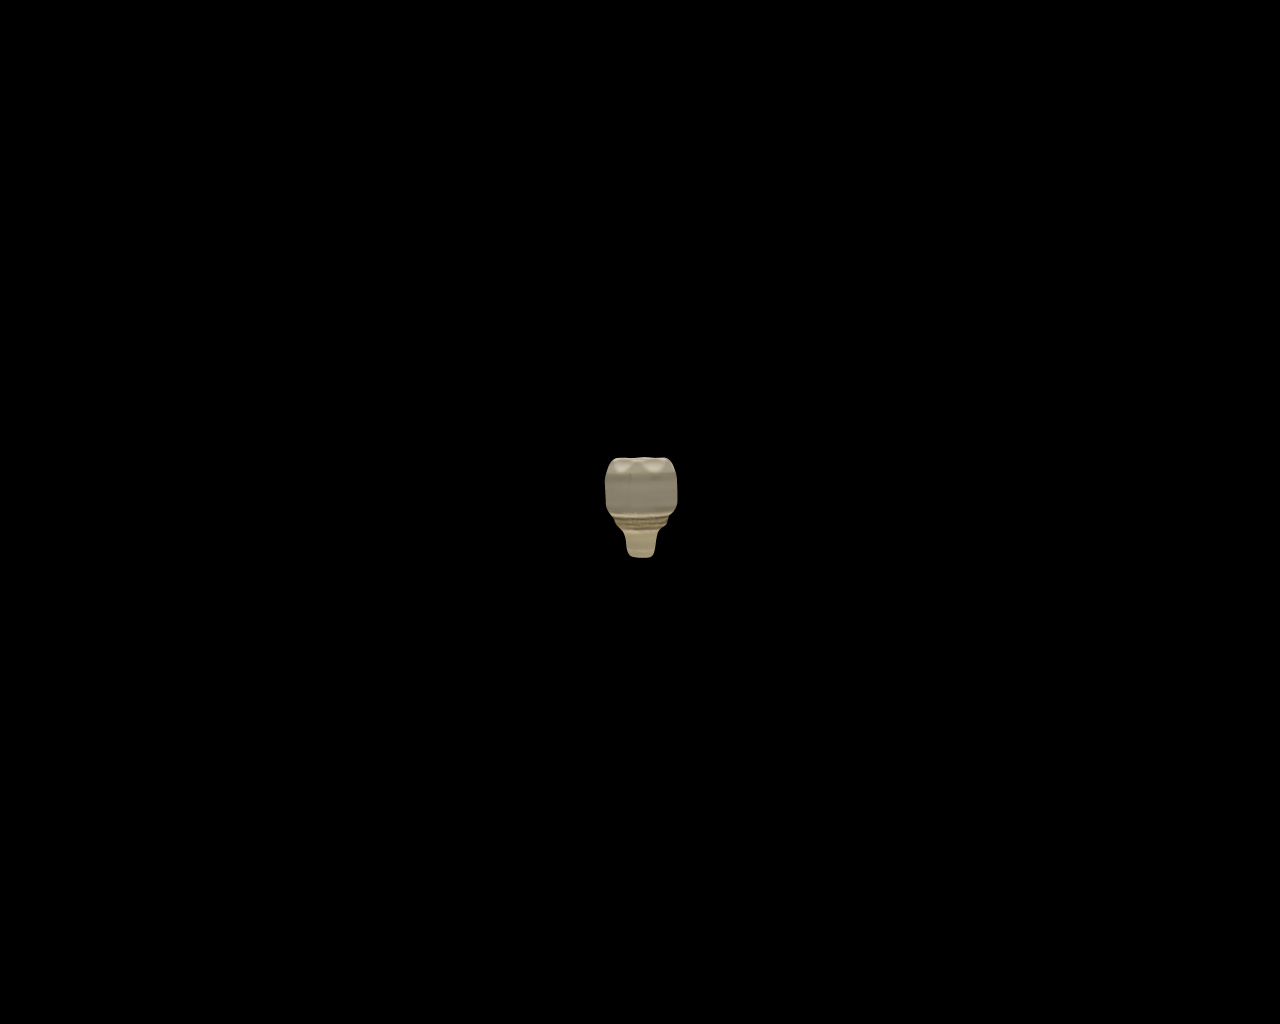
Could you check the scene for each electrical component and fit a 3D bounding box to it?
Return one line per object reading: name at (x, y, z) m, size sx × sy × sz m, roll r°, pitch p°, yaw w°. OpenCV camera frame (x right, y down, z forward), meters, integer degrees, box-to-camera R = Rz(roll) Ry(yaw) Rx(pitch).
electrical component at (0.001, -0.003, 0.650) m, size 0.043 × 0.062 × 0.043 m, roll 0°, pitch 4°, yaw 0°
